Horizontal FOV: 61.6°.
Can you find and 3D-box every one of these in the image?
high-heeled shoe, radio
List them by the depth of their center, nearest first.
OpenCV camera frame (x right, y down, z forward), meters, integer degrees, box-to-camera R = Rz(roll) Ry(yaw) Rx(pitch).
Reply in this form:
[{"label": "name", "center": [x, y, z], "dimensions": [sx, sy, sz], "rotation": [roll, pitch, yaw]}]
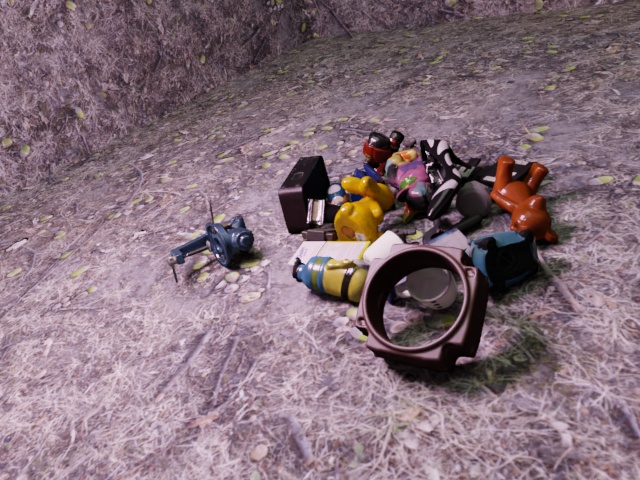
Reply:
[{"label": "high-heeled shoe", "center": [0.257, -0.149, 1.248], "dimensions": [0.145, 0.086, 0.249], "rotation": [29, 51, 15]}, {"label": "radio", "center": [-0.038, -0.131, 1.466], "dimensions": [0.073, 0.130, 0.230], "rotation": [-4, 32, 19]}]

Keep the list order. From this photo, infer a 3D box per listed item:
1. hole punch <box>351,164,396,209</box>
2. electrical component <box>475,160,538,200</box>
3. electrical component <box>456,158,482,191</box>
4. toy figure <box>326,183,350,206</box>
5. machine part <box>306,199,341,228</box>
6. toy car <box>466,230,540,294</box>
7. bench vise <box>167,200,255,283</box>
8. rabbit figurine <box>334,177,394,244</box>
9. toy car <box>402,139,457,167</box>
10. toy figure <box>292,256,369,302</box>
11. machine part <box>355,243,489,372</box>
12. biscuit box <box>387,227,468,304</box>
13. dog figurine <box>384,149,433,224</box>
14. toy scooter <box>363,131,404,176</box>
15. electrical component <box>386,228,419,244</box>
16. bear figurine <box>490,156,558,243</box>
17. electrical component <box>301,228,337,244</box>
[{"label": "hole punch", "center": [0.124, -0.124, 1.395], "dimensions": [0.092, 0.115, 0.142], "rotation": [-27, 29, -1]}, {"label": "electrical component", "center": [0.448, -0.146, 1.310], "dimensions": [0.134, 0.058, 0.115], "rotation": [-34, 32, -26]}, {"label": "electrical component", "center": [0.381, -0.164, 1.385], "dimensions": [0.075, 0.047, 0.119], "rotation": [5, 36, 33]}, {"label": "toy figure", "center": [0.049, -0.103, 1.454], "dimensions": [0.064, 0.057, 0.155], "rotation": [-49, 23, 22]}, {"label": "machine part", "center": [0.034, -0.066, 1.363], "dimensions": [0.139, 0.039, 0.084], "rotation": [4, 69, -9]}, {"label": "toy car", "center": [0.333, 0.034, 1.029], "dimensions": [0.162, 0.109, 0.103], "rotation": [-19, 10, -21]}, {"label": "bench vise", "center": [-0.285, 0.006, 1.379], "dimensions": [0.240, 0.128, 0.224], "rotation": [-25, 31, -27]}, {"label": "rabbit figurine", "center": [0.108, -0.078, 1.271], "dimensions": [0.122, 0.162, 0.173], "rotation": [4, 40, 50]}, {"label": "toy car", "center": [0.296, -0.221, 1.484], "dimensions": [0.053, 0.089, 0.202], "rotation": [-25, 31, -23]}, {"label": "toy figure", "center": [0.029, 0.079, 1.125], "dimensions": [0.180, 0.089, 0.082], "rotation": [3, 3, 26]}, {"label": "machine part", "center": [0.172, 0.110, 0.912], "dimensions": [0.201, 0.087, 0.201], "rotation": [5, 69, 33]}, {"label": "biscuit box", "center": [0.209, 0.051, 1.084], "dimensions": [0.203, 0.062, 0.059], "rotation": [-26, 55, -14]}, {"label": "dog figurine", "center": [0.224, -0.135, 1.365], "dimensions": [0.192, 0.108, 0.219], "rotation": [5, 39, 32]}, {"label": "toy scooter", "center": [0.170, -0.238, 1.522], "dimensions": [0.075, 0.135, 0.184], "rotation": [36, 30, 20]}, {"label": "electrical component", "center": [0.172, 0.004, 1.197], "dimensions": [0.094, 0.063, 0.021], "rotation": [-10, 31, 15]}, {"label": "bear figurine", "center": [0.440, -0.084, 1.144], "dimensions": [0.120, 0.131, 0.196], "rotation": [12, 24, -5]}, {"label": "electrical component", "center": [-0.001, -0.004, 1.326], "dimensions": [0.102, 0.045, 0.078], "rotation": [4, 7, 28]}]
